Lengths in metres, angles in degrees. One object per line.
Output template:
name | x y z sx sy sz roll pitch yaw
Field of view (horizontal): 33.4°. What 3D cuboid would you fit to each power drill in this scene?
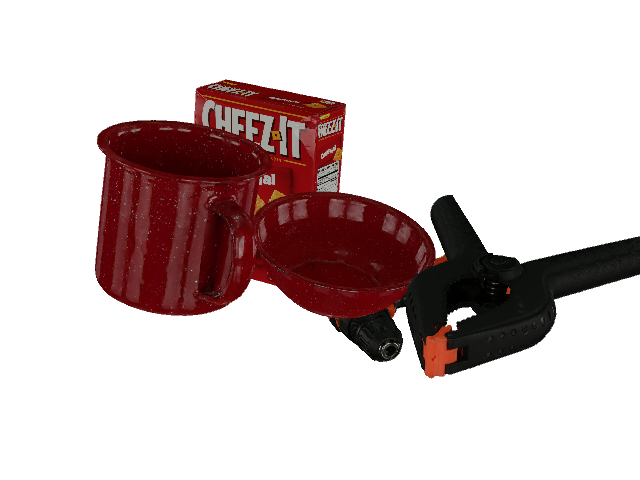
power drill | 0.099 0.058 1.110 0.187 0.057 0.185 -8 27 -18

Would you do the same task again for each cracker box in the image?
cracker box | -0.065 -0.062 1.218 0.164 0.214 0.072 15 23 26

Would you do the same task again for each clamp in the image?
clamp | 0.108 0.025 0.704 0.165 0.036 0.209 17 31 32

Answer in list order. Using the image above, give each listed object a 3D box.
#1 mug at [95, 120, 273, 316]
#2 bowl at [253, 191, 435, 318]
mug | -0.070 -0.007 0.569 0.093 0.081 0.117 -8 29 -39
bowl | 0.015 0.020 0.925 0.162 0.055 0.162 7 30 -4
